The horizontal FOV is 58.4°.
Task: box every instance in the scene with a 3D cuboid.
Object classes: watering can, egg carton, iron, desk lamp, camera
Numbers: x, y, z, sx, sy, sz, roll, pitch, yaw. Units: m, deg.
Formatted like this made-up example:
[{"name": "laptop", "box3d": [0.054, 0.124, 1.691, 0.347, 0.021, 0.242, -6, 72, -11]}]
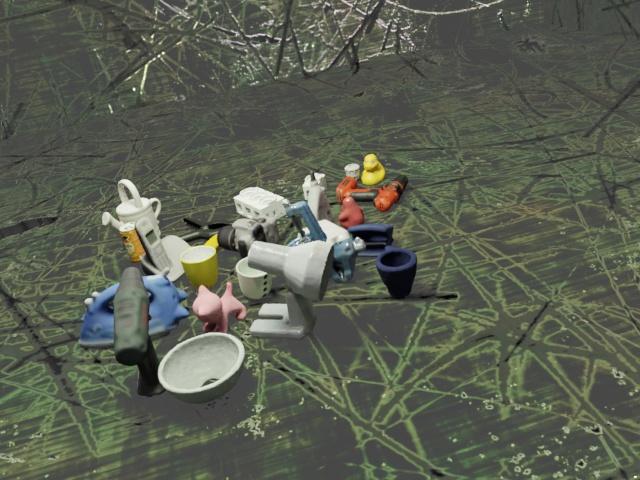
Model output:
[{"name": "watering can", "box3d": [-0.549, -0.082, 1.681, 0.100, 0.194, 0.173, 4, 32, 24]}, {"name": "egg carton", "box3d": [0.014, 0.005, 1.476, 0.107, 0.069, 0.149, -27, 33, -27]}, {"name": "iron", "box3d": [-0.433, 0.150, 1.287, 0.258, 0.142, 0.118, -15, 30, -9]}, {"name": "desk lamp", "box3d": [-0.061, 0.098, 1.187, 0.202, 0.214, 0.118, -1, 31, 17]}, {"name": "camera", "box3d": [-0.202, -0.017, 1.552, 0.136, 0.101, 0.143, 8, 34, 29]}]

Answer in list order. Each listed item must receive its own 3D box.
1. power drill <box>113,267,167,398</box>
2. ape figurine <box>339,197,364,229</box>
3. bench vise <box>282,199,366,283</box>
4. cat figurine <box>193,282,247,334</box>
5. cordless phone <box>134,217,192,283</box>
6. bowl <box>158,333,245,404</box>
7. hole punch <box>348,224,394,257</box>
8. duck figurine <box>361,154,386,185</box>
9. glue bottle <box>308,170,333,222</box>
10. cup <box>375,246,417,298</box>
[{"name": "power drill", "box3d": [-0.350, 0.190, 1.121, 0.075, 0.209, 0.229, -15, 29, -7]}, {"name": "ape figurine", "box3d": [0.085, -0.077, 1.576, 0.078, 0.092, 0.076, -18, 30, -13]}, {"name": "bench vise", "box3d": [-0.005, -0.007, 1.347, 0.207, 0.220, 0.121, -13, 29, -4]}, {"name": "cat figurine", "box3d": [-0.228, 0.144, 1.256, 0.067, 0.118, 0.128, 10, 35, 32]}, {"name": "cordless phone", "box3d": [-0.405, 0.010, 1.480, 0.094, 0.185, 0.148, 2, 31, 21]}, {"name": "bowl", "box3d": [-0.219, 0.258, 1.097, 0.167, 0.075, 0.167, -8, 29, 5]}, {"name": "hole punch", "box3d": [0.129, -0.016, 1.454, 0.108, 0.091, 0.101, 0, 31, 17]}, {"name": "duck figurine", "box3d": [0.168, -0.234, 1.833, 0.077, 0.086, 0.105, 5, 32, 25]}, {"name": "glue bottle", "box3d": [-0.008, -0.113, 1.585, 0.037, 0.173, 0.078, 12, 36, 34]}, {"name": "cup", "box3d": [0.170, 0.073, 1.280, 0.091, 0.095, 0.117, -13, 29, -5]}]
